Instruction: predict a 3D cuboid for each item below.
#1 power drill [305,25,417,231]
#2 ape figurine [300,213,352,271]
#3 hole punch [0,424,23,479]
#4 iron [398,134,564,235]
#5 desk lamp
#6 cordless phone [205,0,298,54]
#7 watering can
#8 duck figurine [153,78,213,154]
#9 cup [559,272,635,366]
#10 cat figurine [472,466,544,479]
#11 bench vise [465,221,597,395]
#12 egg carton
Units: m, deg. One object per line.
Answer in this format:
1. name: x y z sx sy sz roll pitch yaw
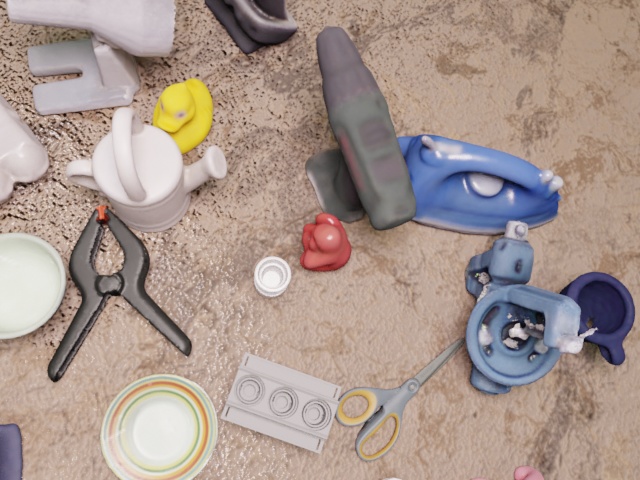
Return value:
1. power drill: 0.037 -0.109 0.696 0.076 0.208 0.229 -22 79 -13
2. ape figurine: 0.007 0.003 0.723 0.076 0.092 0.078 40 73 3
3. hole punch: -0.378 0.253 0.600 0.101 0.091 0.108 -6 76 -10
4. iron: 0.223 -0.080 0.751 0.258 0.141 0.119 11 74 -5
5. desk lamp: -0.269 -0.248 0.685 0.203 0.213 0.118 -12 77 -11
6. cordless phone: -0.092 -0.352 0.753 0.094 0.185 0.147 -40 84 -16
7. watering can: -0.200 -0.085 0.662 0.173 0.194 0.101 -24 80 -13
8. duck figurine: -0.181 -0.173 0.745 0.077 0.086 0.105 24 73 -1
9. cup: 0.346 0.106 0.745 0.092 0.095 0.118 -15 78 -12
10. cat figurine: 0.226 0.312 0.660 0.128 0.117 0.067 -12 77 -11
11. bench vise: 0.227 0.073 0.671 0.121 0.219 0.207 -9 77 -10
12. egg carton: -0.411 -0.119 0.704 0.107 0.069 0.150 -41 84 -16
